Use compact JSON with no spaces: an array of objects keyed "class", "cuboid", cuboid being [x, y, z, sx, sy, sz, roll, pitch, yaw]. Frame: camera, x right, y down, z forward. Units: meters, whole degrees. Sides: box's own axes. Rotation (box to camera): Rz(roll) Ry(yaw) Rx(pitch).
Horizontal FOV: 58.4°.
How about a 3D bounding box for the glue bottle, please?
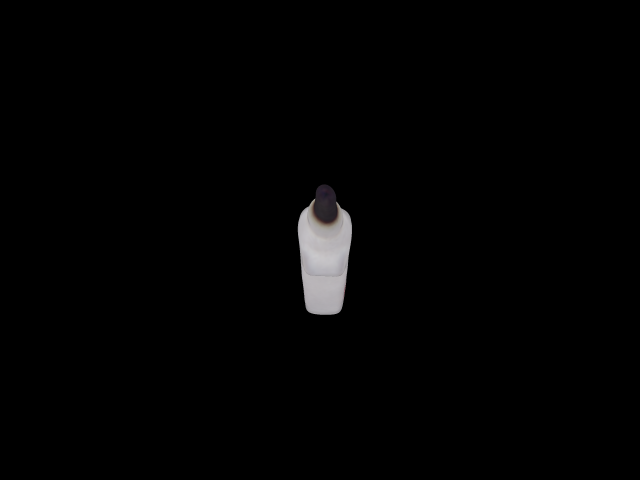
[{"class":"glue bottle","cuboid":[0.004,0.001,0.400,0.037,0.173,0.078,0,73,0]}]
